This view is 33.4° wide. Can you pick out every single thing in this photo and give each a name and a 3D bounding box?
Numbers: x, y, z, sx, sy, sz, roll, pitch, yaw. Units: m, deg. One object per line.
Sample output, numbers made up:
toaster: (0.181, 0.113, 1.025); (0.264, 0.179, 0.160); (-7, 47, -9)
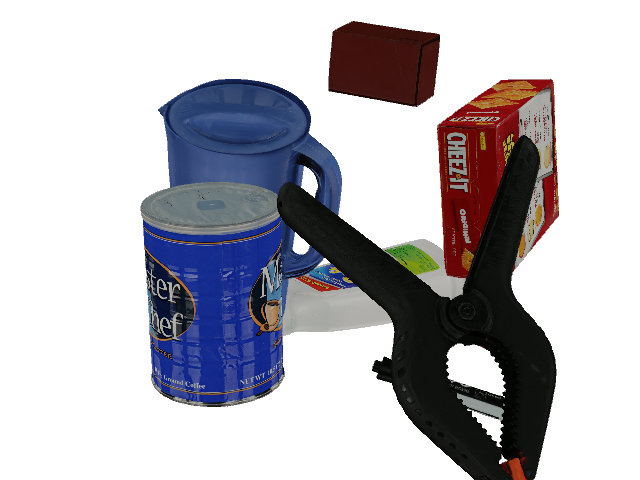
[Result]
pitcher: (-0.072, -0.018, 1.022); (0.144, 0.243, 0.149); (-8, 39, -16)
foam brick: (0.051, -0.144, 0.866); (0.078, 0.051, 0.052); (13, 24, 20)
clamp: (0.067, 0.042, 0.607); (0.164, 0.210, 0.036); (-6, -19, -11)
bleach bottle: (0.029, 0.063, 1.181); (0.250, 0.068, 0.103); (-13, 32, -25)
cracker box: (0.193, -0.071, 1.138); (0.072, 0.164, 0.213); (4, 21, 27)
marker: (0.099, 0.118, 0.841); (0.121, 0.020, 0.020); (18, 2, 7)
coffee can: (-0.079, 0.038, 0.795); (0.103, 0.140, 0.103); (0, 20, 0)
